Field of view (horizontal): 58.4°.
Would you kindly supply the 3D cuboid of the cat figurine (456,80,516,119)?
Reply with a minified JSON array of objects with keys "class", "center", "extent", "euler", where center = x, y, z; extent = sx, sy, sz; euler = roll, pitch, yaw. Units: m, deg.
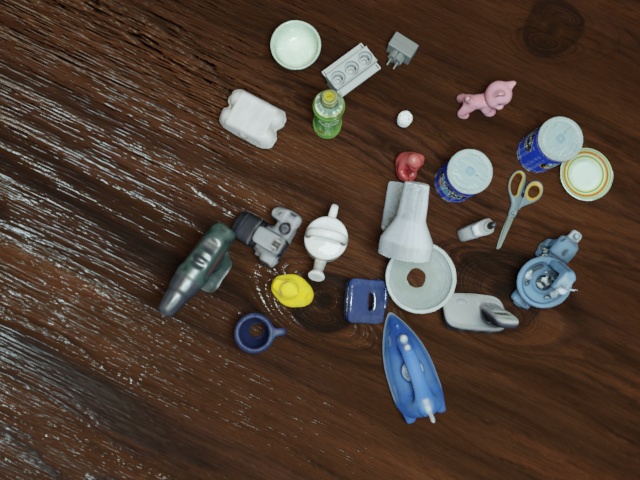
[{"class":"cat figurine","center":[0.401,-0.342,1.373],"extent":[0.128,0.117,0.067],"euler":[-8,86,-2]}]

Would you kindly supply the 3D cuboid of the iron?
[{"class":"iron","center":[0.208,0.292,1.309],"extent":[0.118,0.141,0.258],"euler":[-19,86,-2]}]

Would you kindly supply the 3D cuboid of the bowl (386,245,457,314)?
[{"class":"bowl","center":[0.233,0.091,1.358],"extent":[0.167,0.074,0.167],"euler":[0,86,-1]}]

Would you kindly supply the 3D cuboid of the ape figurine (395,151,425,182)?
[{"class":"ape figurine","center":[0.218,-0.182,1.369],"extent":[0.078,0.092,0.076],"euler":[-29,87,-3]}]

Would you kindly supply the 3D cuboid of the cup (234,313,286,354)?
[{"class":"cup","center":[-0.135,0.212,1.330],"extent":[0.117,0.095,0.092],"euler":[-4,86,-1]}]

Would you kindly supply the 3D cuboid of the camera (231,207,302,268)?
[{"class":"camera","center":[-0.131,-0.024,1.345],"extent":[0.137,0.101,0.143],"euler":[30,86,1]}]

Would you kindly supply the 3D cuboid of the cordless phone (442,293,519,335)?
[{"class":"cordless phone","center":[0.362,0.170,1.300],"extent":[0.147,0.185,0.094],"euler":[1,86,-1]}]

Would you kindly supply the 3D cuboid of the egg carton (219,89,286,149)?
[{"class":"egg carton","center":[-0.162,-0.290,1.380],"extent":[0.150,0.069,0.107],"euler":[27,86,1]}]

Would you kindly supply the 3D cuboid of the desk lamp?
[{"class":"desk lamp","center":[0.195,-0.046,1.298],"extent":[0.118,0.213,0.203],"euler":[8,85,0]}]

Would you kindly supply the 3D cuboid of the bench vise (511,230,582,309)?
[{"class":"bench vise","center":[0.524,0.061,1.294],"extent":[0.121,0.219,0.207],"euler":[18,85,0]}]

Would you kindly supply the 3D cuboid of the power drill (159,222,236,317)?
[{"class":"power drill","center":[-0.264,0.070,1.281],"extent":[0.075,0.208,0.230],"euler":[32,86,2]}]

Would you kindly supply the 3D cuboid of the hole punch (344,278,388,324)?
[{"class":"hole punch","center":[0.109,0.141,1.343],"extent":[0.101,0.091,0.109],"euler":[3,86,-1]}]

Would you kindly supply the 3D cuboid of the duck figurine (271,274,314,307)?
[{"class":"duck figurine","center":[-0.066,0.119,1.343],"extent":[0.104,0.086,0.077],"euler":[23,86,1]}]

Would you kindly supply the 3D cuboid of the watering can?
[{"class":"watering can","center":[0.014,0.005,1.299],"extent":[0.101,0.194,0.173],"euler":[-7,86,-2]}]

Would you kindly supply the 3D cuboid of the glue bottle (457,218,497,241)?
[{"class":"glue bottle","center":[0.374,-0.027,1.321],"extent":[0.078,0.173,0.037],"euler":[-21,86,-2]}]
